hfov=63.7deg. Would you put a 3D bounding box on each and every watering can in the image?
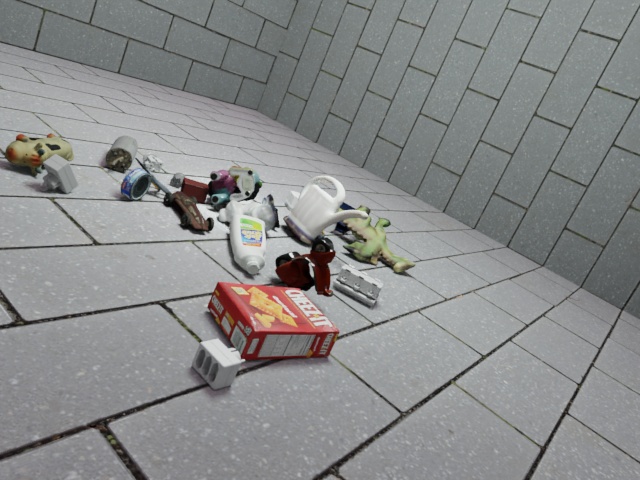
[{"bbox_3d":[0.005,-0.081,1.616,0.103,0.223,0.353,35,7,-36],"label":"watering can"}]

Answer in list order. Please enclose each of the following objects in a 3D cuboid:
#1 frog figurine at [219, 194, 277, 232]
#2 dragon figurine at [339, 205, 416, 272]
[{"bbox_3d":[-0.212,-0.066,1.518,0.160,0.121,0.138,-21,19,-17],"label":"frog figurine"},{"bbox_3d":[0.142,-0.012,1.772,0.410,0.120,0.247,28,26,0],"label":"dragon figurine"}]
